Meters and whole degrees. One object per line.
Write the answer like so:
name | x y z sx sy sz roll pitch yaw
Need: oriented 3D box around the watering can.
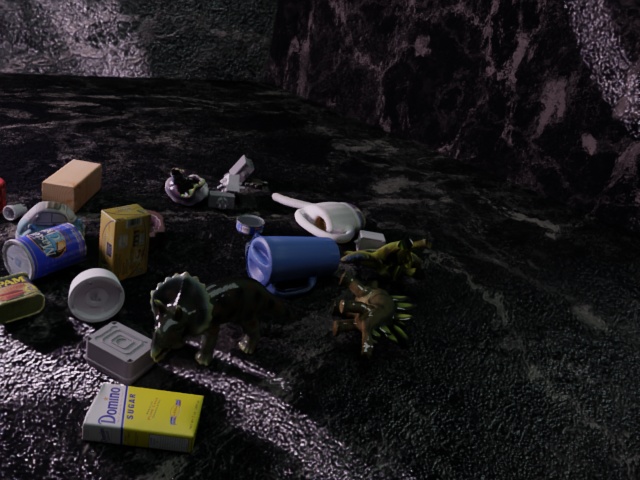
watering can | 0.005 -0.087 1.726 0.225 0.102 0.353 -7 33 -38

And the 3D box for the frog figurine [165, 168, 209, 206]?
frog figurine | -0.441 -0.167 1.722 0.137 0.124 0.158 1 -10 -7

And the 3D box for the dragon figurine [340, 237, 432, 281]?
dragon figurine | 0.166 0.055 1.500 0.410 0.123 0.242 6 -6 -33
